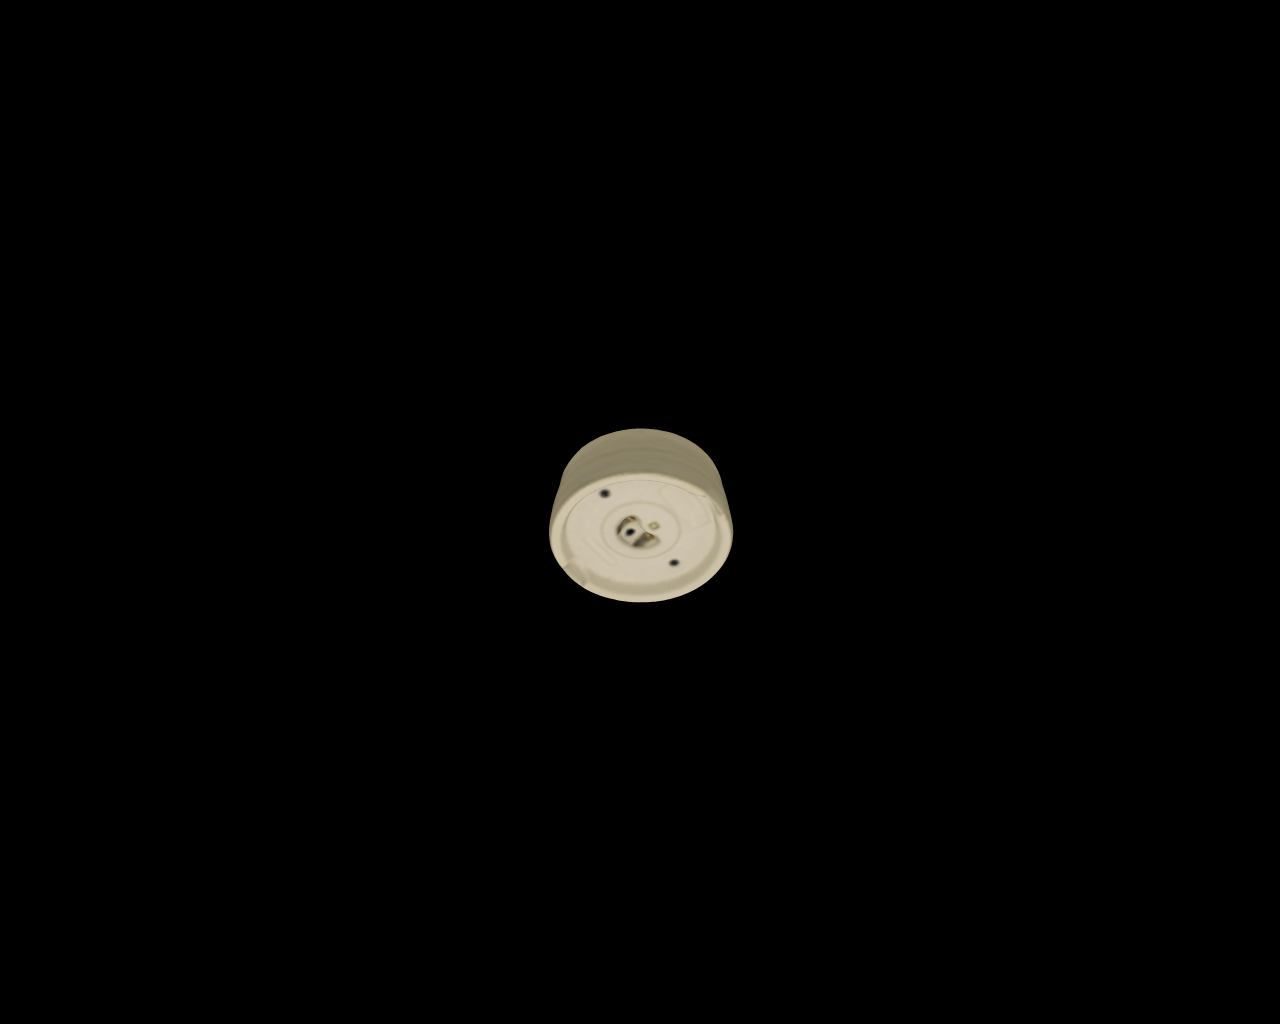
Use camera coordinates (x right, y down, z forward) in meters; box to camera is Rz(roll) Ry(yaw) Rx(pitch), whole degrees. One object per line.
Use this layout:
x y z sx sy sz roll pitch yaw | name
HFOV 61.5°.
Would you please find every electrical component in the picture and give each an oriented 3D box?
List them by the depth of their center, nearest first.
0.001 -0.003 0.650 0.108 0.108 0.060 0 43 0 | electrical component
